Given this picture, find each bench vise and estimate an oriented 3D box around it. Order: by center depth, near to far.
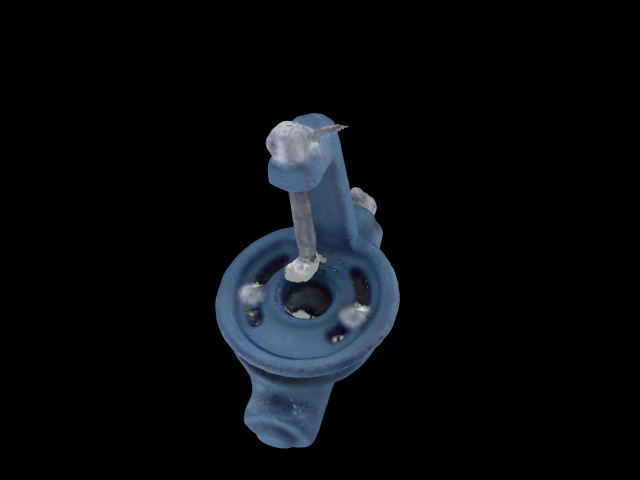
[{"bbox_3d":[-0.008,0.001,0.400,0.121,0.220,0.207,0,33,1],"label":"bench vise"}]
